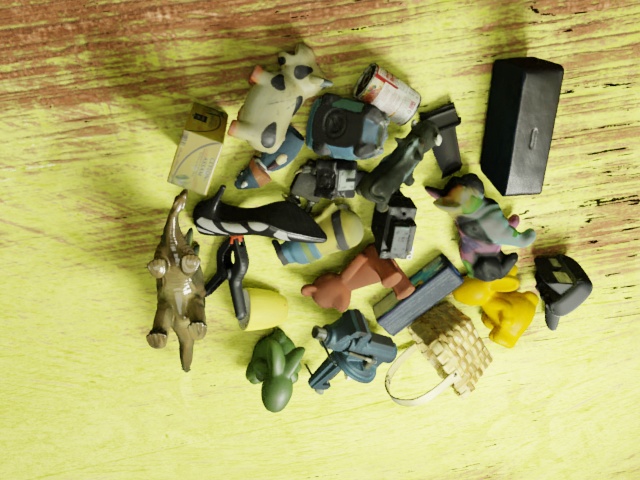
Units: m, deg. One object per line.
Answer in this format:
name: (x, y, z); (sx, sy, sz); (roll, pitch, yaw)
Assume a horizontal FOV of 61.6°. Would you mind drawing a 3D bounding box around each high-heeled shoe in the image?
high-heeled shoe: (-0.121, -0.017, 1.020); (0.249, 0.086, 0.145); (27, 134, -7)

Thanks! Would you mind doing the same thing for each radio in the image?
radio: (0.353, -0.204, 0.960); (0.073, 0.131, 0.229); (-3, 119, -5)

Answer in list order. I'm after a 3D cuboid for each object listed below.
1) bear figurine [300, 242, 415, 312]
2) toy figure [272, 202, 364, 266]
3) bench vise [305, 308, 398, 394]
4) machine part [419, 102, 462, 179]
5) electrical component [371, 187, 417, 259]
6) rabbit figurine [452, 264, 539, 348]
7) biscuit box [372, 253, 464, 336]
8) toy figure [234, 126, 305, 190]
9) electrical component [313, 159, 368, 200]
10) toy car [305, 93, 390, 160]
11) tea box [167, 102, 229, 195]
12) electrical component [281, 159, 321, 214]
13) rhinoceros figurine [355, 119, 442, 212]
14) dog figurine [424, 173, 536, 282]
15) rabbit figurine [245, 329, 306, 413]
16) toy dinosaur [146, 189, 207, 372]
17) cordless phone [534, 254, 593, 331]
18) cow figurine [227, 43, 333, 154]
bear figurine: (0.071, 0.095, 1.099); (0.196, 0.132, 0.120); (-36, 144, 7)
toy figure: (-0.001, -0.001, 1.055); (0.180, 0.082, 0.089); (-26, 75, 4)
bench vise: (0.044, 0.259, 1.167); (0.223, 0.129, 0.240); (12, 128, -42)
machine part: (0.236, -0.184, 1.012); (0.084, 0.039, 0.138); (-20, 118, -1)
electrical component: (0.141, -0.030, 1.031); (0.058, 0.134, 0.114); (1, 117, -8)
rabbit figurine: (0.374, 0.129, 1.162); (0.173, 0.122, 0.162); (29, 120, 0)
biscuit box: (0.211, 0.119, 1.165); (0.202, 0.059, 0.062); (-40, 115, 16)
toy figure: (-0.094, -0.141, 0.980); (0.058, 0.064, 0.154); (45, 111, -10)
electrical component: (0.042, -0.117, 1.008); (0.048, 0.119, 0.074); (14, 109, 34)
toy car: (0.061, -0.193, 0.944); (0.103, 0.162, 0.109); (-4, 106, -54)
tea box: (-0.201, -0.156, 0.900); (0.068, 0.170, 0.098); (19, 116, -15)
electrical component: (-0.027, -0.101, 1.023); (0.078, 0.045, 0.102); (28, 113, -19)
rhinoceros figurine: (0.138, -0.137, 0.950); (0.190, 0.073, 0.112); (-46, 163, -17)
dog figurine: (0.296, -0.029, 1.070); (0.219, 0.108, 0.191); (24, 117, -14)
rabbit figurine: (-0.084, 0.285, 1.160); (0.121, 0.170, 0.159); (15, 117, -15)
toy dinosaur: (-0.263, 0.111, 1.025); (0.105, 0.199, 0.470); (4, 118, -10)
cordless phone: (0.514, 0.137, 1.159); (0.089, 0.147, 0.184); (-3, 117, 5)
cow figurine: (-0.063, -0.238, 0.900); (0.127, 0.085, 0.195); (25, 90, -16)
